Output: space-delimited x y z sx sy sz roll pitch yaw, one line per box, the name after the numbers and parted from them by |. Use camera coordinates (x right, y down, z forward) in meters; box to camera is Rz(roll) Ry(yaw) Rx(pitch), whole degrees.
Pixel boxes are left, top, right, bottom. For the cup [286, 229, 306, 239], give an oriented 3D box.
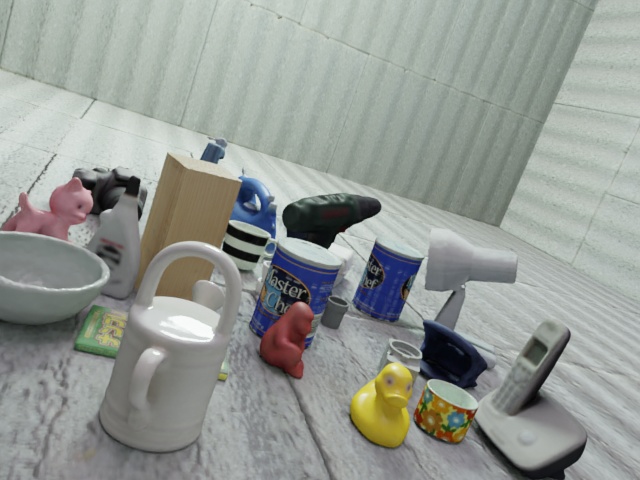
-0.033 -0.011 1.349 0.117 0.095 0.092 27 15 29 | cup

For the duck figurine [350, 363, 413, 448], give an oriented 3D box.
0.085 0.193 0.713 0.077 0.086 0.104 19 13 -7 | duck figurine

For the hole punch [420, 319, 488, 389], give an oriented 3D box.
0.214 0.183 0.936 0.108 0.091 0.101 31 17 38 | hole punch

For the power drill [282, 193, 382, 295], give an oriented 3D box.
0.010 0.004 1.099 0.230 0.208 0.075 6 19 -48 | power drill

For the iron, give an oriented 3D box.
-0.148 -0.068 1.305 0.119 0.141 0.257 10 16 -37 | iron

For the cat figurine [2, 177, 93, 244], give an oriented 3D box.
-0.406 -0.046 0.880 0.067 0.118 0.128 28 15 32 | cat figurine

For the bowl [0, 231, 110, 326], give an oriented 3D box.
-0.339 0.053 0.670 0.167 0.075 0.167 19 13 -4 | bowl

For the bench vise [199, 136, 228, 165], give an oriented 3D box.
-0.221 -0.083 1.079 0.122 0.220 0.207 17 13 -14 | bench vise

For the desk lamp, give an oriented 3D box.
0.272 0.100 1.089 0.203 0.213 0.118 22 13 10 | desk lamp

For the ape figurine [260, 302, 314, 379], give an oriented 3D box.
-0.037 0.128 0.779 0.076 0.092 0.078 25 14 20 | ape figurine

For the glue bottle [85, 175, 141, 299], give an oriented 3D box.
-0.278 -0.008 0.792 0.078 0.173 0.037 19 13 -5 | glue bottle

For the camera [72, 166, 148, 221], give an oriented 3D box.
-0.395 -0.084 1.090 0.144 0.101 0.136 12 15 -32 | camera

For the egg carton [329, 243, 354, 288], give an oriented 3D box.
0.015 0.047 1.240 0.107 0.069 0.150 22 13 6 | egg carton

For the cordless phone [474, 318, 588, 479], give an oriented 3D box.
0.295 0.205 0.756 0.094 0.185 0.147 14 14 -23 | cordless phone

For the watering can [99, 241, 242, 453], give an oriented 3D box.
-0.138 0.090 0.556 0.101 0.194 0.172 15 14 -20 | watering can
